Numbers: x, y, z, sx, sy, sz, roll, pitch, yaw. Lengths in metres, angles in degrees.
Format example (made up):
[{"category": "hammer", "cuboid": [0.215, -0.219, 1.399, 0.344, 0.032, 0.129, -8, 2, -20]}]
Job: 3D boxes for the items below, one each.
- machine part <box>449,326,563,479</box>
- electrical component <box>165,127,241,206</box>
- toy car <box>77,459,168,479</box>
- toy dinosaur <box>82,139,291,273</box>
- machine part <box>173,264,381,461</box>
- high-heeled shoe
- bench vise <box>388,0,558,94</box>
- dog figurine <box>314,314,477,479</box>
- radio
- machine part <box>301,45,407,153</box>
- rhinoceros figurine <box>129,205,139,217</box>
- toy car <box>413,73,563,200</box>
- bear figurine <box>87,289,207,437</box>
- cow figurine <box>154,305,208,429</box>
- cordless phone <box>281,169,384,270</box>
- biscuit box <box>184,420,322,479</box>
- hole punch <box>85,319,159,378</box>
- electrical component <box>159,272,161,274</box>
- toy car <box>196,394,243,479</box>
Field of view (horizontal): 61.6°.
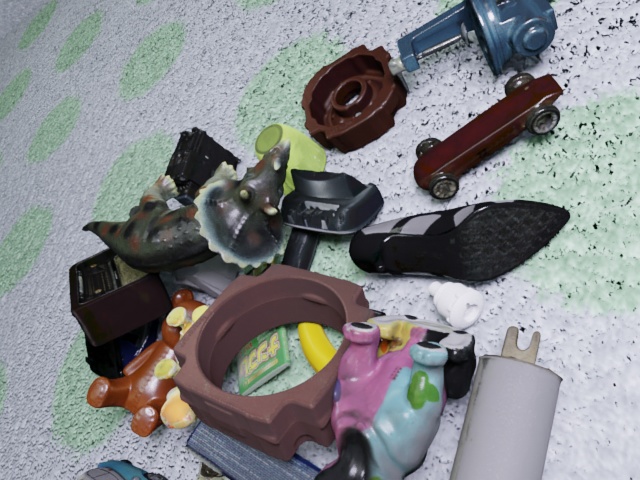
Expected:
[{"category": "machine part", "cuboid": [0.166, 0.197, 0.493, 0.079, 0.079, 0.243, 4, 67, 40]}, {"category": "electrical component", "cuboid": [-0.209, -0.114, 0.953, 0.058, 0.114, 0.134, -10, 59, 39]}, {"category": "toy car", "cuboid": [-0.291, 0.360, 0.742, 0.162, 0.102, 0.109, 11, 71, 40]}, {"category": "toy dinosaur", "cuboid": [-0.198, -0.014, 0.749, 0.405, 0.131, 0.192, -18, 23, 16]}, {"category": "machine part", "cuboid": [-0.045, 0.129, 0.613, 0.201, 0.087, 0.201, 11, 46, 32]}, {"category": "high-heeled shoe", "cuboid": [0.157, -0.006, 0.654, 0.249, 0.086, 0.145, -13, 13, 6]}, {"category": "bench vise", "cuboid": [0.203, -0.299, 0.733, 0.241, 0.128, 0.224, -22, 54, 18]}, {"category": "dog figurine", "cuboid": [0.066, 0.188, 0.517, 0.109, 0.191, 0.219, 14, 95, 32]}, {"category": "radio", "cuboid": [-0.325, 0.074, 0.861, 0.131, 0.073, 0.230, -26, 23, -17]}, {"category": "machine part", "cuboid": [0.053, -0.222, 0.851, 0.179, 0.056, 0.179, -18, 55, 28]}, {"category": "rhinoceros figurine", "cuboid": [-0.261, -0.014, 0.938, 0.191, 0.112, 0.073, 22, 82, 36]}, {"category": "toy car", "cuboid": [0.207, -0.127, 0.673, 0.202, 0.053, 0.089, -34, 37, 23]}, {"category": "bear figurine", "cuboid": [-0.225, 0.170, 0.793, 0.120, 0.132, 0.196, 28, 86, 15]}, {"category": "cow figurine", "cuboid": [-0.166, 0.177, 0.714, 0.068, 0.098, 0.167, -11, 49, 14]}, {"category": "cordless phone", "cuboid": [-0.001, -0.002, 0.759, 0.147, 0.088, 0.184, 12, 83, 42]}, {"category": "biscuit box", "cuboid": [-0.053, 0.260, 0.602, 0.203, 0.059, 0.063, 22, 70, 28]}, {"category": "hole punch", "cuboid": [-0.337, 0.174, 0.915, 0.142, 0.092, 0.115, 7, 101, 38]}, {"category": "electrical component", "cuboid": [-0.337, 0.067, 1.010, 0.094, 0.021, 0.063, -36, 47, 17]}, {"category": "toy car", "cuboid": [-0.125, 0.297, 0.679, 0.074, 0.056, 0.202, -13, 56, 32]}]
